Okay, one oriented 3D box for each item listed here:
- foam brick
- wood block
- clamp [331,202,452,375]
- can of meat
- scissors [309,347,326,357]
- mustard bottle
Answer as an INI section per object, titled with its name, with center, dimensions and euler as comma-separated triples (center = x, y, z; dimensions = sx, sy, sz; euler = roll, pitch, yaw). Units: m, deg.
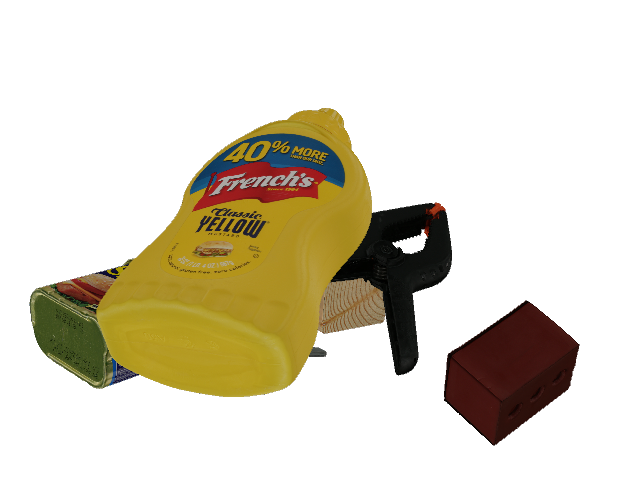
[foam brick]
center = 0.129, 0.090, 0.727
dimensions = 0.078, 0.053, 0.051
euler = -31, 51, -25
[wood block]
center = -0.020, 0.027, 1.236
dimensions = 0.090, 0.090, 0.206
euler = -7, 20, -36
[clamp]
center = 0.059, 0.029, 0.916
dimensions = 0.165, 0.036, 0.209
euler = 34, 43, 26
[can of meat]
center = -0.143, 0.057, 0.749
dimensions = 0.083, 0.057, 0.102
euler = -16, 26, -41
[scissors]
center = -0.101, 0.084, 0.998
dimensions = 0.201, 0.016, 0.096
euler = -2, 33, -10
[mustard bottle]
center = -0.026, -0.009, 0.536
dimensions = 0.096, 0.058, 0.191
euler = 4, 40, 22
